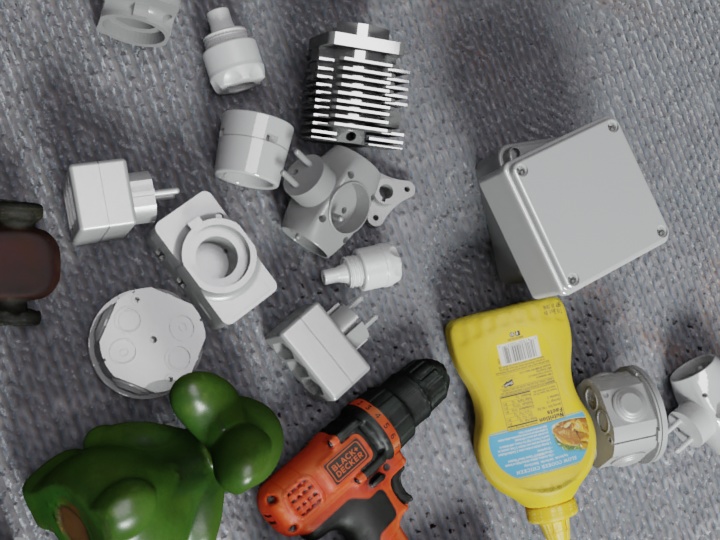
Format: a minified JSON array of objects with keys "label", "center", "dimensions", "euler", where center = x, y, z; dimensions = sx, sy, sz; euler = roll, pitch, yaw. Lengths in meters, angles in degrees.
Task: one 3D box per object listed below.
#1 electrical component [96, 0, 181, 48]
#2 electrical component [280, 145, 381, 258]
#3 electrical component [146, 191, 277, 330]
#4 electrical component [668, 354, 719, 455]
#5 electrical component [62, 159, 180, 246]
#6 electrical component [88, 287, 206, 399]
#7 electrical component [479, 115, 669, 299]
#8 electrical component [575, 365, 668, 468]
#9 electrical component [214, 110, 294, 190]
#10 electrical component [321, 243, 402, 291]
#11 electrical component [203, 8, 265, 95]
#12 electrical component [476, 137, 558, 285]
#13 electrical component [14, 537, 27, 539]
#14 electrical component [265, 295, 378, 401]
[{"label":"electrical component","center":[-0.159,-0.199,0.781],"dimensions":[0.050,0.089,0.055],"euler":[12,78,-18]},{"label":"electrical component","center":[-0.031,-0.061,0.816],"dimensions":[0.079,0.044,0.077],"euler":[42,76,-45]},{"label":"electrical component","center":[-0.109,-0.006,0.790],"dimensions":[0.050,0.056,0.089],"euler":[-38,96,-20]},{"label":"electrical component","center":[0.293,0.125,0.922],"dimensions":[0.079,0.043,0.077],"euler":[-34,94,-20]},{"label":"electrical component","center":[-0.168,-0.050,0.769],"dimensions":[0.077,0.066,0.047],"euler":[-9,86,-21]},{"label":"electrical component","center":[-0.152,0.052,0.768],"dimensions":[0.080,0.051,0.080],"euler":[3,81,-19]},{"label":"electrical component","center":[0.166,-0.048,0.831],"dimensions":[0.109,0.056,0.108],"euler":[-26,92,-21]},{"label":"electrical component","center":[0.210,0.120,0.875],"dimensions":[0.051,0.080,0.080],"euler":[-9,85,-15]},{"label":"electrical component","center":[-0.081,-0.090,0.813],"dimensions":[0.055,0.055,0.047],"euler":[13,81,-18]},{"label":"electrical component","center":[0.000,0.000,0.840],"dimensions":[0.061,0.035,0.035],"euler":[-12,86,-19]},{"label":"electrical component","center":[-0.100,-0.169,0.823],"dimensions":[0.043,0.043,0.062],"euler":[-17,87,-21]},{"label":"electrical component","center":[0.151,-0.049,0.888],"dimensions":[0.078,0.057,0.113],"euler":[-10,86,-21]},{"label":"electrical component","center":[-0.246,0.224,0.694],"dimensions":[0.050,0.055,0.089],"euler":[9,51,-11]},{"label":"electrical component","center":[-0.019,0.051,0.819],"dimensions":[0.077,0.047,0.065],"euler":[-41,98,-20]}]
